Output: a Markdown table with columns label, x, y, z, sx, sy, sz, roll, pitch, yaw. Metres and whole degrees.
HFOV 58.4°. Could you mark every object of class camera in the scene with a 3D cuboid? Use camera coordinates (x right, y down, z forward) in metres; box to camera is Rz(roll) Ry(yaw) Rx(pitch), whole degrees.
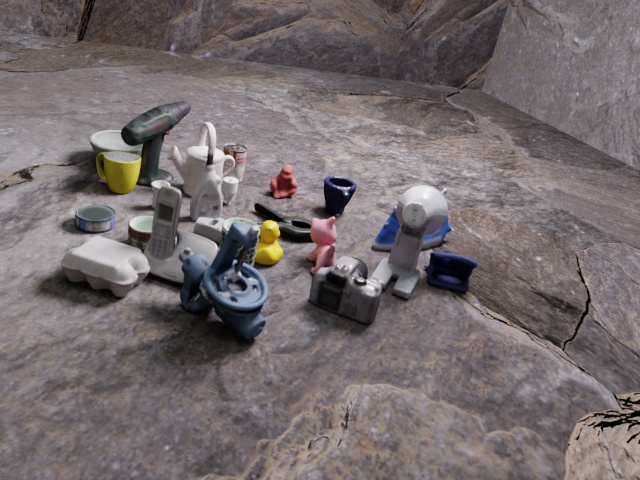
| label | x | y | z | sx | sy | sz | roll | pitch | yaw |
| --- | --- | --- | --- | --- | --- | --- | --- | --- | --- |
| camera | 0.069 | 0.086 | 1.197 | 0.143 | 0.101 | 0.137 | 20 | 28 | 16 |

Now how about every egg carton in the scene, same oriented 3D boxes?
| label | x | y | z | sx | sy | sz | roll | pitch | yaw |
| --- | --- | --- | --- | --- | --- | --- | --- | --- | --- |
| egg carton | -0.410 | 0.049 | 1.103 | 0.150 | 0.069 | 0.107 | 16 | 27 | 7 |

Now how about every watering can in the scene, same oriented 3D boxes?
| label | x | y | z | sx | sy | sz | roll | pitch | yaw |
| --- | --- | --- | --- | --- | --- | --- | --- | --- | --- |
| watering can | -0.311 | -0.214 | 1.515 | 0.100 | 0.194 | 0.173 | 31 | 32 | 33 |

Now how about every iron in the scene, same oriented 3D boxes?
| label | x | y | z | sx | sy | sz | roll | pitch | yaw |
| --- | --- | --- | --- | --- | --- | --- | --- | --- | --- |
| iron | 0.243 | -0.058 | 1.502 | 0.259 | 0.141 | 0.118 | -13 | 36 | -40 |

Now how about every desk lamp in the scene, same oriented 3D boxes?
| label | x | y | z | sx | sy | sz | roll | pitch | yaw |
| --- | --- | --- | --- | --- | --- | --- | --- | --- | --- |
| desk lamp | 0.210 | -0.008 | 1.312 | 0.117 | 0.213 | 0.203 | 19 | 28 | 13 |

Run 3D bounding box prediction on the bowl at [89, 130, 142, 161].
| label | x | y | z | sx | sy | sz | roll | pitch | yaw |
| --- | --- | --- | --- | --- | --- | --- | --- | --- | --- |
| bowl | -0.558 | -0.248 | 1.610 | 0.167 | 0.075 | 0.167 | 10 | 27 | -5 |

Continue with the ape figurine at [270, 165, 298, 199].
| label | x | y | z | sx | sy | sz | roll | pitch | yaw |
| --- | --- | --- | --- | --- | --- | --- | --- | --- | --- |
| ape figurine | -0.100 | -0.169 | 1.629 | 0.078 | 0.092 | 0.076 | 12 | 27 | 1 |

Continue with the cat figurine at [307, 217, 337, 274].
| label | x | y | z | sx | sy | sz | roll | pitch | yaw |
| --- | --- | --- | --- | --- | --- | --- | --- | --- | --- |
| cat figurine | 0.012 | 0.005 | 1.311 | 0.067 | 0.118 | 0.127 | 3 | 28 | -16 |

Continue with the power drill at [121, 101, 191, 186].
| label | x | y | z | sx | sy | sz | roll | pitch | yaw |
| --- | --- | --- | --- | --- | --- | --- | --- | --- | --- |
| power drill | -0.435 | -0.259 | 1.534 | 0.075 | 0.208 | 0.230 | 22 | 29 | 19 |

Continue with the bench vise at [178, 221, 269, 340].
| label | x | y | z | sx | sy | sz | roll | pitch | yaw |
| --- | --- | --- | --- | --- | --- | --- | --- | --- | --- |
| bench vise | -0.180 | 0.053 | 1.025 | 0.207 | 0.220 | 0.122 | 18 | 28 | 12 |

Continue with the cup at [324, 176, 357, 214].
| label | x | y | z | sx | sy | sz | roll | pitch | yaw |
| --- | --- | --- | --- | --- | --- | --- | --- | --- | --- |
| cup | 0.052 | -0.113 | 1.580 | 0.092 | 0.095 | 0.117 | 3 | 28 | -17 |

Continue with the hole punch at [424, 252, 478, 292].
| label | x | y | z | sx | sy | sz | roll | pitch | yaw |
| --- | --- | --- | --- | --- | --- | --- | --- | --- | --- |
| hole punch | 0.310 | 0.058 | 1.362 | 0.108 | 0.091 | 0.101 | 13 | 27 | 2 |

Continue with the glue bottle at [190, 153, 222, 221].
| label | x | y | z | sx | sy | sz | roll | pitch | yaw |
| --- | --- | --- | --- | --- | --- | --- | --- | --- | --- |
| glue bottle | -0.271 | -0.129 | 1.390 | 0.078 | 0.173 | 0.037 | -4 | 31 | -28 |

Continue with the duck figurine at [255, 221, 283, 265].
| label | x | y | z | sx | sy | sz | roll | pitch | yaw |
| --- | --- | --- | --- | --- | --- | --- | --- | --- | --- |
| duck figurine | -0.118 | 0.000 | 1.301 | 0.077 | 0.086 | 0.104 | 10 | 27 | -3 |

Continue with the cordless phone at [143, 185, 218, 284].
| label | x | y | z | sx | sy | sz | roll | pitch | yaw |
| --- | --- | --- | --- | --- | --- | --- | --- | --- | --- |
| cordless phone | -0.274 | -0.008 | 1.143 | 0.147 | 0.185 | 0.094 | 16 | 27 | 7 |
